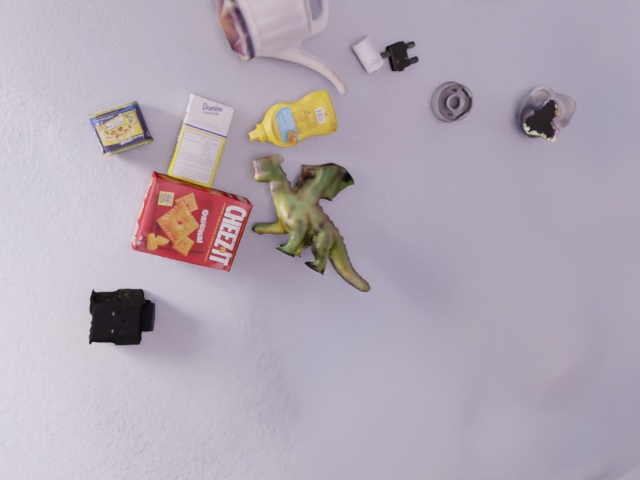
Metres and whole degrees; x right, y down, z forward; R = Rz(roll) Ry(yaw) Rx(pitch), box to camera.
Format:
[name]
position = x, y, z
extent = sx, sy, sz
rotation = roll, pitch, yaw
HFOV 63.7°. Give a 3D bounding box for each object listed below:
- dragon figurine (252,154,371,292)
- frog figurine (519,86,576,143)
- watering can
[dragon figurine]
position = 0.004, -0.059, 1.181
extent = 0.407, 0.123, 0.243
rotation = 29, 87, -26
[frog figurine]
position = 0.583, -0.331, 1.321
extent = 0.162, 0.122, 0.136
rotation = -46, 112, -42
[watering can]
position = -0.076, -0.424, 1.034
extent = 0.225, 0.105, 0.342
rotation = -26, 113, -10
